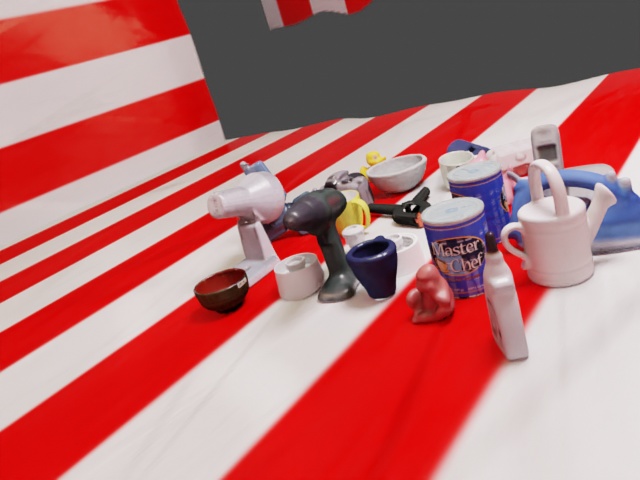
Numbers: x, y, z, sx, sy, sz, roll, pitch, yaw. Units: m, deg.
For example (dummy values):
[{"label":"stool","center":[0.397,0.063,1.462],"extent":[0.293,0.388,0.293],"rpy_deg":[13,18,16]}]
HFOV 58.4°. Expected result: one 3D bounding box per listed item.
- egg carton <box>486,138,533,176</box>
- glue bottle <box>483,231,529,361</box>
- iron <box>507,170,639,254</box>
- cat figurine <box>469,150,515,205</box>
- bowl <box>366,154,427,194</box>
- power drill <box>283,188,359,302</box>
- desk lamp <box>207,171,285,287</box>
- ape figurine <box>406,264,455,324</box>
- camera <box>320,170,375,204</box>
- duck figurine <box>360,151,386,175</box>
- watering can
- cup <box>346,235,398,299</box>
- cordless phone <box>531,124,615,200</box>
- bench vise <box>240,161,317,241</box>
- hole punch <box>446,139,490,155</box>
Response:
[{"label":"egg carton","center":[0.483,-0.200,1.412],"extent":[0.150,0.069,0.107],"rpy_deg":[-14,20,9]},{"label":"glue bottle","center":[0.238,0.068,0.754],"extent":[0.037,0.173,0.078],"rpy_deg":[-15,20,6]},{"label":"iron","center":[0.441,-0.060,0.972],"extent":[0.257,0.142,0.119],"rpy_deg":[-1,26,38]},{"label":"cat figurine","center":[0.376,-0.141,1.273],"extent":[0.067,0.118,0.127],"rpy_deg":[-33,25,-35]},{"label":"bowl","center":[0.213,-0.171,1.553],"extent":[0.167,0.075,0.167],"rpy_deg":[-15,20,6]},{"label":"power drill","center":[0.010,0.004,1.063],"extent":[0.075,0.209,0.230],"rpy_deg":[-10,21,21]},{"label":"desk lamp","center":[-0.161,-0.031,1.290],"extent":[0.117,0.214,0.204],"rpy_deg":[-2,25,36]},{"label":"ape figurine","center":[0.173,0.080,0.897],"extent":[0.076,0.092,0.077],"rpy_deg":[-26,22,-22]},{"label":"camera","center":[0.084,-0.144,1.549],"extent":[0.142,0.101,0.137],"rpy_deg":[-1,26,38]},{"label":"duck figurine","center":[0.162,-0.225,1.721],"extent":[0.104,0.086,0.078],"rpy_deg":[0,26,40]},{"label":"watering can","center":[0.368,-0.036,0.892],"extent":[0.173,0.194,0.100],"rpy_deg":[-24,21,-18]},{"label":"cup","center":[0.104,0.050,1.029],"extent":[0.091,0.095,0.118],"rpy_deg":[-9,22,23]},{"label":"cordless phone","center":[0.471,-0.132,1.072],"extent":[0.147,0.185,0.094],"rpy_deg":[-10,21,20]},{"label":"bench vise","center":[-0.105,-0.113,1.450],"extent":[0.207,0.220,0.121],"rpy_deg":[-21,20,-9]},{"label":"hole punch","center":[0.396,-0.221,1.508],"extent":[0.100,0.091,0.109],"rpy_deg":[-3,24,34]}]
